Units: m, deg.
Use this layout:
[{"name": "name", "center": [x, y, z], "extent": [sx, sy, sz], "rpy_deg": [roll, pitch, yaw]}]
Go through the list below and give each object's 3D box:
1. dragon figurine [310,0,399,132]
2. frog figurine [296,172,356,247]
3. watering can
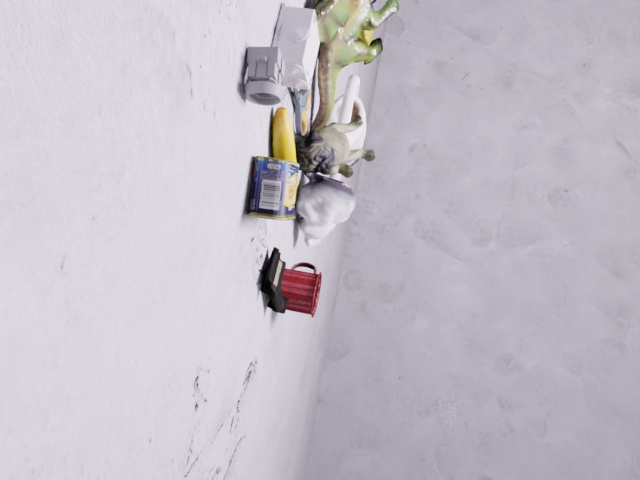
[{"name": "dragon figurine", "center": [0.022, -0.379, 0.964], "extent": [0.244, 0.123, 0.405], "rpy_deg": [-14, 130, -63]}, {"name": "frog figurine", "center": [0.003, -0.056, 1.107], "extent": [0.137, 0.124, 0.158], "rpy_deg": [9, 102, -50]}, {"name": "watering can", "center": [0.056, -0.240, 1.298], "extent": [0.221, 0.104, 0.352], "rpy_deg": [79, 21, -74]}]
